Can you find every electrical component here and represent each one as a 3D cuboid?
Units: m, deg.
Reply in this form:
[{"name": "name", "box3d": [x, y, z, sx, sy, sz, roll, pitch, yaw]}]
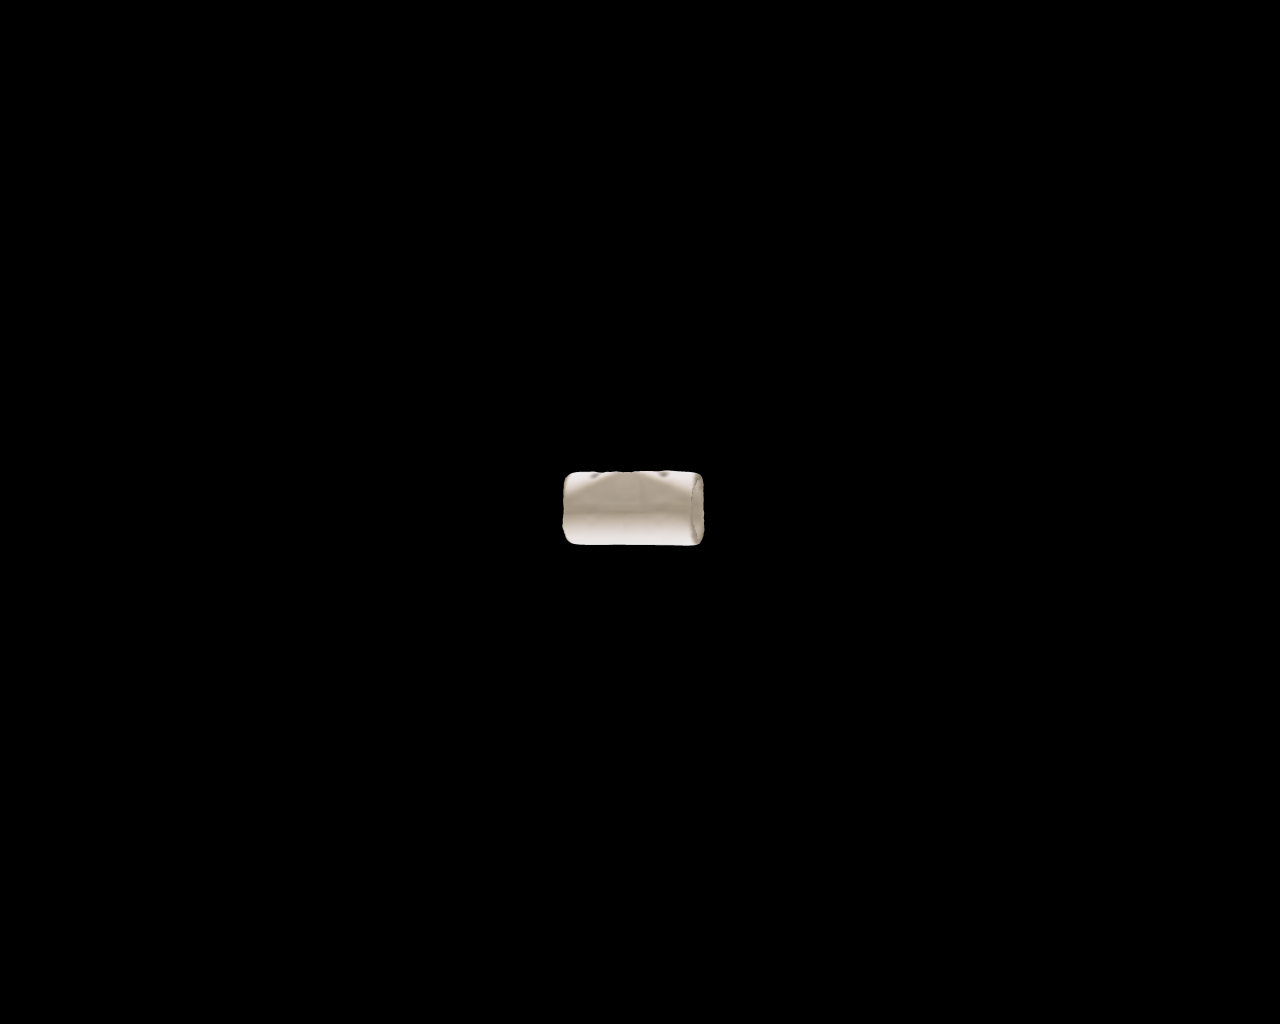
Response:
[{"name": "electrical component", "box3d": [0.001, -0.003, 0.650, 0.077, 0.044, 0.079, 0, 0, 13]}]
